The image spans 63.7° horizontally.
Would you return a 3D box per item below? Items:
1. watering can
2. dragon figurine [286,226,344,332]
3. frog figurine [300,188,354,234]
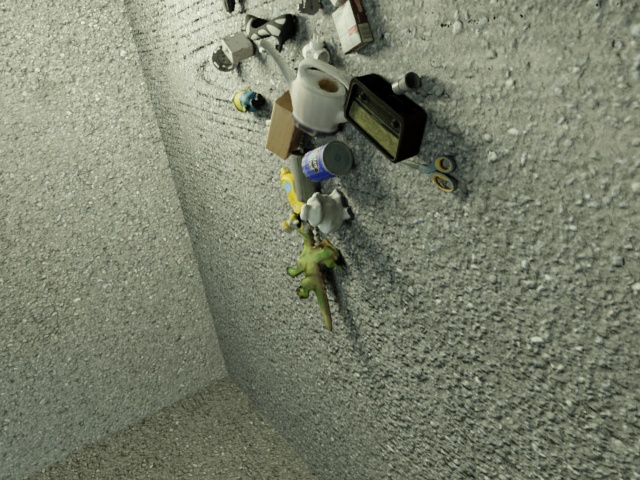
[{"bbox_3d":[-0.038,-0.426,1.475,0.350,0.106,0.219,32,140,16],"label":"watering can"},{"bbox_3d":[0.001,0.109,1.844,0.414,0.123,0.238,61,144,13],"label":"dragon figurine"},{"bbox_3d":[0.005,-0.082,1.628,0.122,0.161,0.136,-2,107,62],"label":"frog figurine"}]
